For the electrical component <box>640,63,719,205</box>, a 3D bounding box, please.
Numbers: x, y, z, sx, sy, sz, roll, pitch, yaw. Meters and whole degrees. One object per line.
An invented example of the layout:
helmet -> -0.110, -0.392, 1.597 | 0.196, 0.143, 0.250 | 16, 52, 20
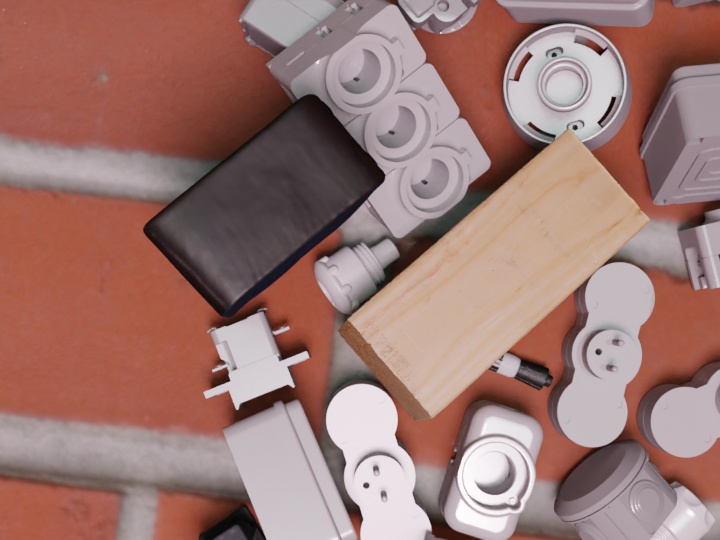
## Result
electrical component -> 0.254, -0.098, 0.778 | 0.078, 0.113, 0.057 | -5, 69, -1

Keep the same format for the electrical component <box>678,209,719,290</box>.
electrical component -> 0.293, -0.023, 0.809 | 0.089, 0.050, 0.055 | -14, 88, -2

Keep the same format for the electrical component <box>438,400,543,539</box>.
electrical component -> 0.096, 0.148, 0.793 | 0.054, 0.059, 0.095 | 18, 87, -1

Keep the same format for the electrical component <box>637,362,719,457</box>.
electrical component -> 0.279, 0.095, 0.792 | 0.138, 0.073, 0.052 | -22, 88, -2

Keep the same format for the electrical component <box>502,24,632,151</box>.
electrical component -> 0.157, -0.137, 0.816 | 0.099, 0.064, 0.099 | 0, 91, 12

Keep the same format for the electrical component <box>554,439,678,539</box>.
electrical component -> 0.186, 0.166, 0.785 | 0.080, 0.080, 0.051 | -41, 94, -3

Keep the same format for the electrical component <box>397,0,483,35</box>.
electrical component -> 0.063, -0.210, 0.808 | 0.078, 0.057, 0.058 | -40, 89, -2

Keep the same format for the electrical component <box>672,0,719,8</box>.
electrical component -> 0.260, -0.242, 0.812 | 0.061, 0.061, 0.096 | -14, 88, -2

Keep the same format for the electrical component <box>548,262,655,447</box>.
electrical component -> 0.181, 0.062, 0.791 | 0.052, 0.073, 0.138 | 14, 87, -1

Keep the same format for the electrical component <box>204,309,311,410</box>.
electrical component -> -0.080, 0.066, 0.802 | 0.081, 0.042, 0.063 | -22, 85, -3

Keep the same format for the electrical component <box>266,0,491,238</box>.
electrical component -> 0.017, -0.108, 0.764 | 0.089, 0.061, 0.150 | -38, 123, -2

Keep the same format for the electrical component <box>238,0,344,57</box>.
electrical component -> -0.034, -0.178, 0.802 | 0.096, 0.061, 0.061 | 33, 87, 0

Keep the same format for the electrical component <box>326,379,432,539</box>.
electrical component -> 0.014, 0.150, 0.781 | 0.052, 0.074, 0.138 | -17, 90, -1

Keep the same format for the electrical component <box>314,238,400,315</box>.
electrical component -> 0.000, 0.000, 0.805 | 0.062, 0.048, 0.048 | -34, 89, -9

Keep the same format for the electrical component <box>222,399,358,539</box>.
electrical component -> -0.049, 0.155, 0.770 | 0.057, 0.078, 0.113 | -23, 76, -7

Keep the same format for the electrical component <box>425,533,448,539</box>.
electrical component -> 0.061, 0.277, 0.751 | 0.062, 0.089, 0.150 | 12, 107, -1

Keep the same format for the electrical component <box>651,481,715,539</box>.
electrical component -> 0.229, 0.192, 0.802 | 0.062, 0.043, 0.043 | -43, 89, -1

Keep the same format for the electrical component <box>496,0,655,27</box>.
electrical component -> 0.161, -0.225, 0.793 | 0.113, 0.057, 0.078 | 7, 87, 21
